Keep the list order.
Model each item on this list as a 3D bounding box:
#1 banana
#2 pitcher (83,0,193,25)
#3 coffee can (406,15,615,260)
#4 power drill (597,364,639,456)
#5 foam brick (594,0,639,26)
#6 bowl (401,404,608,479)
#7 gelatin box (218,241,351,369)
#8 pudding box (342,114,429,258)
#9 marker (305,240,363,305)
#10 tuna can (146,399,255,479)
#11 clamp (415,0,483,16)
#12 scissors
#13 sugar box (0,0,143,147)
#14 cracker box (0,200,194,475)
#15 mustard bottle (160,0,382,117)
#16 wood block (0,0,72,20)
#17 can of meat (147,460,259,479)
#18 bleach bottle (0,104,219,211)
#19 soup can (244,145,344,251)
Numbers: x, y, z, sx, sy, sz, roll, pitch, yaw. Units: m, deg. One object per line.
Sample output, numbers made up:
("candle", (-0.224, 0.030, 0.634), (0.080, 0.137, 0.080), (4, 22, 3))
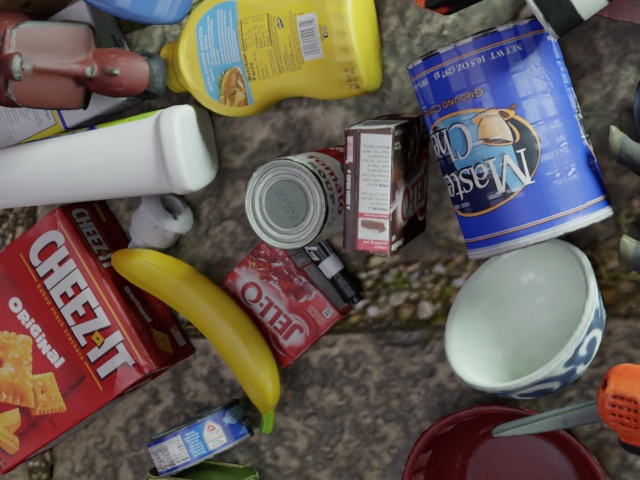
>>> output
("banana", (-0.093, 0.067, 0.859), (0.198, 0.037, 0.070), (48, 118, 10))
("pitcher", (-0.108, -0.283, 0.778), (0.145, 0.149, 0.243), (32, 115, 15))
("coffee can", (0.128, -0.069, 0.725), (0.103, 0.102, 0.140), (-18, 91, 27))
("power drill", (0.261, 0.177, 0.662), (0.185, 0.057, 0.188), (12, 111, 45))
("foam brick", (0.198, -0.171, 0.701), (0.078, 0.051, 0.053), (20, 108, 21))
("bowl", (0.144, 0.192, 0.792), (0.162, 0.055, 0.162), (5, 101, 25))
("gelatin box", (-0.030, 0.047, 0.861), (0.073, 0.030, 0.089), (-45, 79, 25))
("pudding box", (0.049, -0.042, 0.762), (0.039, 0.113, 0.090), (4, 102, 20))
("marker", (-0.006, 0.001, 0.847), (0.020, 0.020, 0.121), (-41, 81, 26))
("tuna can", (-0.100, 0.164, 0.885), (0.086, 0.086, 0.034), (-27, 86, 27))
("clamp", (0.128, -0.219, 0.715), (0.172, 0.039, 0.120), (-62, 37, 24))
("scissors", (0.220, 0.092, 0.728), (0.202, 0.016, 0.096), (2, 91, 6))
("sugar box", (-0.242, -0.130, 0.922), (0.176, 0.048, 0.093), (-20, 91, 23))
("cracker box", (-0.242, 0.088, 0.946), (0.214, 0.072, 0.164), (-35, 84, 26))
("mustard bottle", (-0.050, -0.145, 0.820), (0.192, 0.058, 0.096), (-7, 98, 26))
("wood block", (-0.290, -0.218, 0.837), (0.091, 0.205, 0.090), (-34, 84, 26))
("can of meat", (-0.099, 0.238, 0.916), (0.102, 0.057, 0.084), (2, 98, 25))
("bleach bottle", (-0.215, -0.057, 0.862), (0.251, 0.102, 0.068), (-8, 100, 12))
("soup can", (-0.004, -0.033, 0.794), (0.069, 0.102, 0.068), (5, 101, 25))
